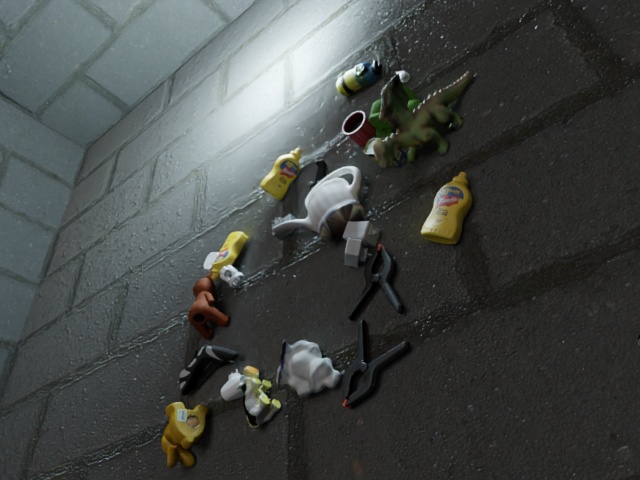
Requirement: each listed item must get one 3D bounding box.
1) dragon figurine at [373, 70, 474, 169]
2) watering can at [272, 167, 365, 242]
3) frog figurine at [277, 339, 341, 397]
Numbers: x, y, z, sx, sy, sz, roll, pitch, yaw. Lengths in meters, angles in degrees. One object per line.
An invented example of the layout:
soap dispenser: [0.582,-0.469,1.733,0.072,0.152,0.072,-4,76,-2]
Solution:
dragon figurine: [0.272,-0.363,1.428,0.123,0.240,0.413,15,75,55]
watering can: [0.005,-0.079,1.576,0.345,0.102,0.229,-41,41,13]
frog figurine: [-0.022,0.331,1.321,0.159,0.120,0.141,7,52,9]
